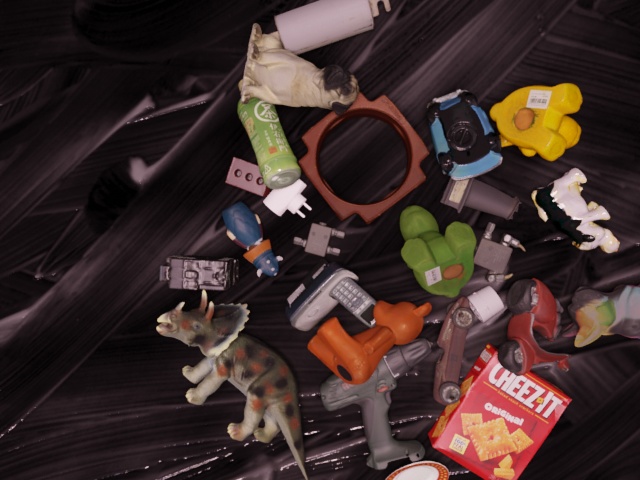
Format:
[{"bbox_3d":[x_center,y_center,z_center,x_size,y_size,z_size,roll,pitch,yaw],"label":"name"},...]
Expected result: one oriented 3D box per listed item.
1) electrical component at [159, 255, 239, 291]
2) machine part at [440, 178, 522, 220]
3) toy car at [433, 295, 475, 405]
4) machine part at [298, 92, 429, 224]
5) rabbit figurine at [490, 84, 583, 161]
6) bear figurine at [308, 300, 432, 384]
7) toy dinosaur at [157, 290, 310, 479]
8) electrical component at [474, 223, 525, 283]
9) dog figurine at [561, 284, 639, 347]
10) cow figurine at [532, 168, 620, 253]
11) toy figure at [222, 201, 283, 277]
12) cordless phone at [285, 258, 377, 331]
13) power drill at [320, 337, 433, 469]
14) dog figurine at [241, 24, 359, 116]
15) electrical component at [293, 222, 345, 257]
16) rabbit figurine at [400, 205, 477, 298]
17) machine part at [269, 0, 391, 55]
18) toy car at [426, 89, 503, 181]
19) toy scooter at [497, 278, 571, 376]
[{"bbox_3d":[-0.225,0.060,1.000,0.134,0.115,0.058,3,89,4],"label":"electrical component"},{"bbox_3d":[0.298,-0.078,0.993,0.139,0.039,0.084,18,86,5],"label":"machine part"},{"bbox_3d":[0.240,0.201,0.986,0.053,0.089,0.202,9,94,7],"label":"toy car"},{"bbox_3d":[0.079,-0.147,0.981,0.201,0.087,0.201,-38,89,5],"label":"machine part"},{"bbox_3d":[0.380,-0.191,0.933,0.163,0.173,0.121,8,94,48],"label":"rabbit figurine"},{"bbox_3d":[0.094,0.157,0.954,0.132,0.120,0.196,44,63,10],"label":"bear figurine"},{"bbox_3d":[-0.126,0.257,1.009,0.405,0.131,0.192,38,96,-5],"label":"toy dinosaur"},{"bbox_3d":[0.326,0.028,0.992,0.078,0.045,0.102,27,95,1],"label":"electrical component"},{"bbox_3d":[0.553,0.149,0.955,0.219,0.108,0.191,-28,94,9],"label":"dog figurine"},{"bbox_3d":[0.460,-0.037,0.967,0.098,0.068,0.167,-31,87,11],"label":"cow figurine"},{"bbox_3d":[-0.127,0.001,1.018,0.064,0.058,0.154,-30,95,11],"label":"toy figure"},{"bbox_3d":[0.038,0.136,1.010,0.184,0.089,0.146,42,95,-18],"label":"cordless phone"},{"bbox_3d":[0.129,0.310,1.006,0.232,0.086,0.207,-19,96,6],"label":"power drill"},{"bbox_3d":[-0.035,-0.286,0.936,0.190,0.172,0.121,8,134,-14],"label":"dog figurine"},{"bbox_3d":[-0.002,-0.003,1.026,0.094,0.021,0.063,14,94,4],"label":"electrical component"},{"bbox_3d":[0.205,0.009,0.958,0.121,0.170,0.158,-29,132,7],"label":"rabbit figurine"},{"bbox_3d":[0.008,-0.395,0.975,0.243,0.079,0.079,-17,92,6],"label":"machine part"},{"bbox_3d":[0.250,-0.177,0.957,0.109,0.103,0.161,-22,77,8],"label":"toy car"},{"bbox_3d":[0.397,0.166,0.966,0.135,0.075,0.184,24,68,-9],"label":"toy scooter"}]
